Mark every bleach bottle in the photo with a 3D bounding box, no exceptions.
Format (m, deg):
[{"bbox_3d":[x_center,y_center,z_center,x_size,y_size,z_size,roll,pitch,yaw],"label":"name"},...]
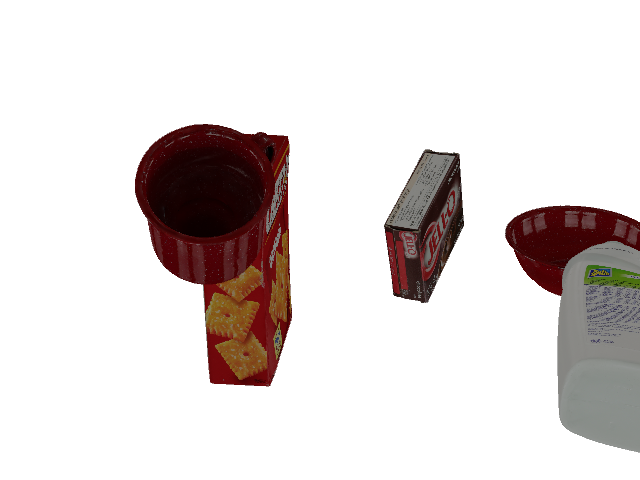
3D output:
[{"bbox_3d":[0.232,0.062,0.804,0.102,0.068,0.250,11,25,10],"label":"bleach bottle"}]

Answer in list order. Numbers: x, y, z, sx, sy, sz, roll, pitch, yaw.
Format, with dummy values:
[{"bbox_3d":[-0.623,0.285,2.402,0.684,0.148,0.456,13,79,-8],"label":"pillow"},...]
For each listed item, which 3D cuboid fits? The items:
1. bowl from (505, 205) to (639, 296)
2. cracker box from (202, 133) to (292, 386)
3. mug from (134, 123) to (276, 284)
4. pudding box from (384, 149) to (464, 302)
[{"bbox_3d":[0.282,0.018,1.167,0.162,0.055,0.162,-1,27,0],"label":"bowl"},{"bbox_3d":[-0.071,0.016,1.092,0.072,0.214,0.164,3,25,6],"label":"cracker box"},{"bbox_3d":[-0.072,-0.029,0.749,0.093,0.117,0.081,34,-24,12],"label":"mug"},{"bbox_3d":[0.096,-0.014,0.973,0.039,0.090,0.113,10,46,20],"label":"pudding box"}]
